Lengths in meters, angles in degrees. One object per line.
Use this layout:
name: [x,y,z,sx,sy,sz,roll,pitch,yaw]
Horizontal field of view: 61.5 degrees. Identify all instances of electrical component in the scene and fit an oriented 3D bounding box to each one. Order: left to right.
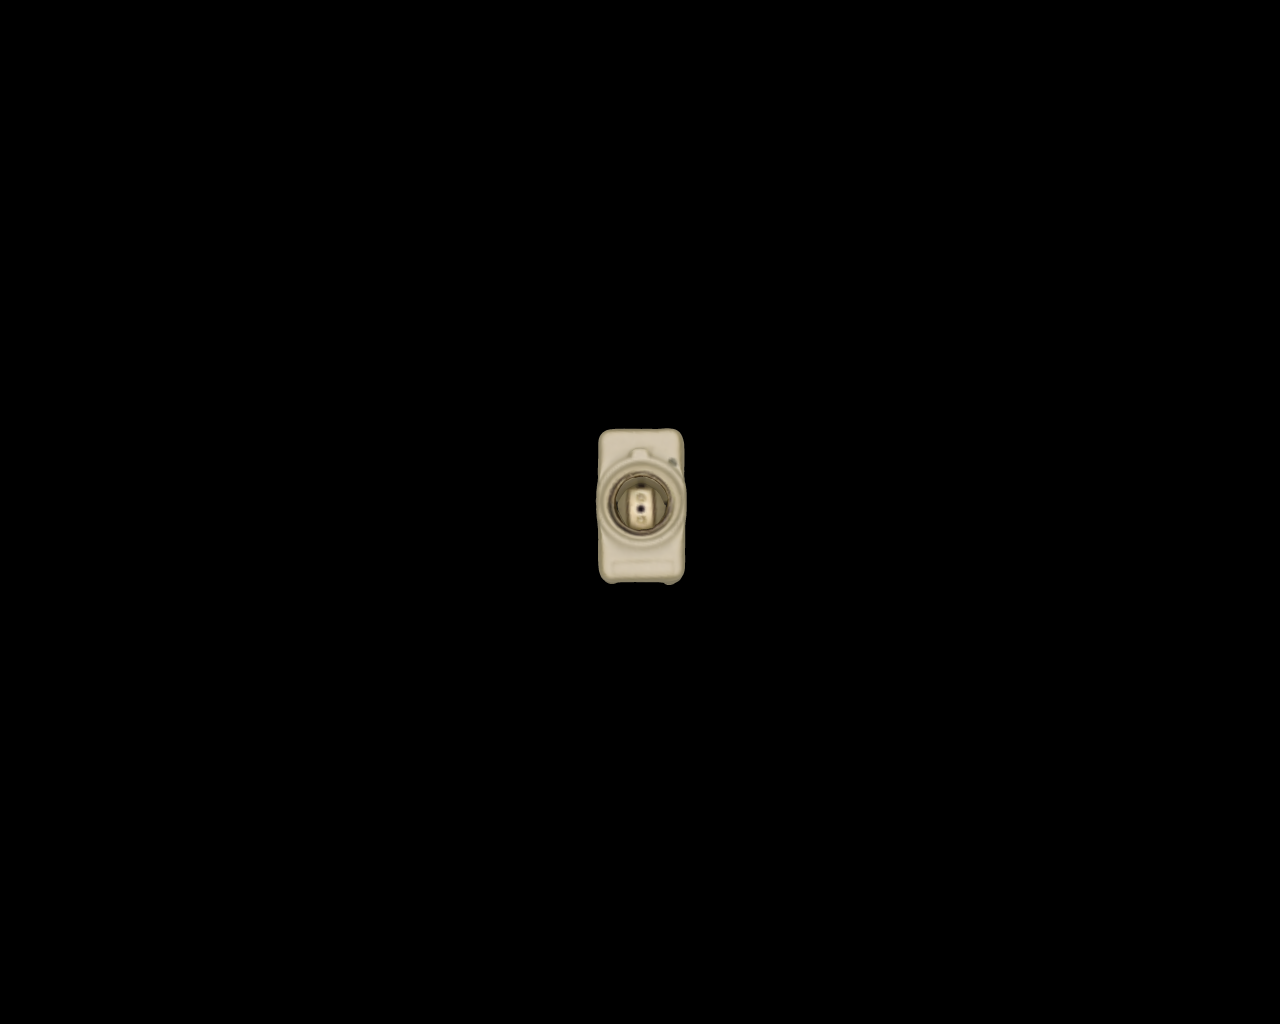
electrical component: [0.001,-0.003,0.650,0.050,0.089,0.055,0,-7,0]
